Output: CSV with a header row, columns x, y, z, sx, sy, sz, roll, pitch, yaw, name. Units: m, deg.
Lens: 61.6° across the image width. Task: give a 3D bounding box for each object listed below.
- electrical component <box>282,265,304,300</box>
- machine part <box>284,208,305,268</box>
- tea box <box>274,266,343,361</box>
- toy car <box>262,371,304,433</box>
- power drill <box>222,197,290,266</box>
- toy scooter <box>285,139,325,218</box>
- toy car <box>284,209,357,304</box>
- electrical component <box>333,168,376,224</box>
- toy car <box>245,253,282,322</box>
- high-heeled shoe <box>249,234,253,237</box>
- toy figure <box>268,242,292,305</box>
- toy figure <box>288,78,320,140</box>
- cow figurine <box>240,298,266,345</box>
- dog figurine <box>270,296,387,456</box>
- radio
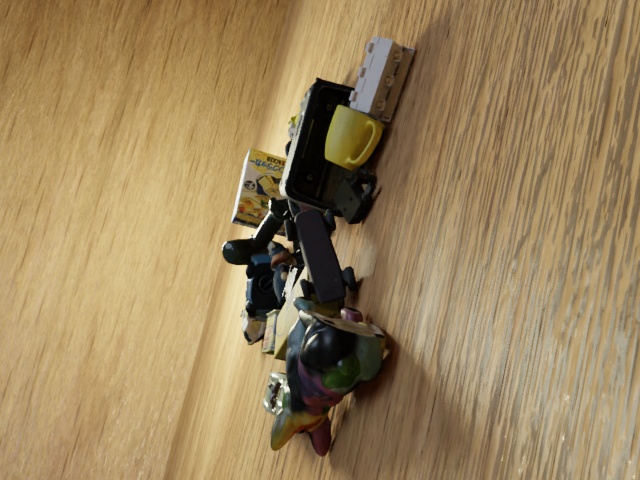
x,y,z,sx,sy,sz,roll,pitch,yaw,name
-0.037,0.096,1.067,0.119,0.048,0.074,-148,73,-76,electrical component
-0.047,-0.002,1.155,0.084,0.039,0.138,172,87,-79,machine part
-0.022,0.131,0.934,0.098,0.068,0.169,-90,21,-46,tea box
-0.060,0.280,0.943,0.202,0.056,0.073,170,114,-74,toy car
-0.118,-0.017,1.308,0.207,0.232,0.086,-41,73,33,power drill
0.002,-0.128,1.060,0.075,0.135,0.184,29,-127,-67,toy scooter
-0.001,0.026,0.880,0.053,0.089,0.202,82,172,-48,toy car
0.060,-0.072,0.900,0.078,0.045,0.102,55,136,35,electrical component
-0.119,0.113,1.272,0.103,0.109,0.161,28,-114,-85,toy car
-0.183,0.057,1.585,0.249,0.086,0.145,-115,40,-75,high-heeled shoe
-0.081,0.069,1.183,0.064,0.058,0.154,-47,46,41,toy figure
-0.015,-0.309,1.345,0.180,0.089,0.082,-58,20,24,toy figure
-0.176,0.209,1.432,0.167,0.068,0.098,-119,40,-71,cow figurine
0.001,0.199,0.720,0.192,0.108,0.219,-146,68,-72,dog figurine
0.015,-0.167,0.982,0.073,0.131,0.229,-179,105,-77,radio
